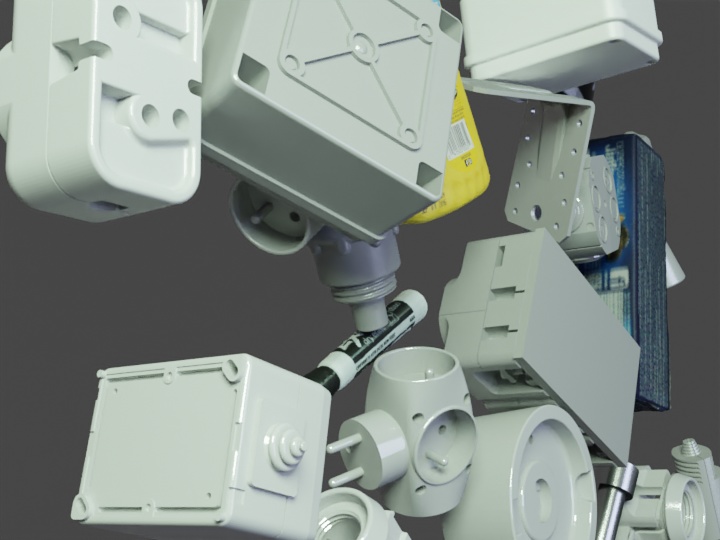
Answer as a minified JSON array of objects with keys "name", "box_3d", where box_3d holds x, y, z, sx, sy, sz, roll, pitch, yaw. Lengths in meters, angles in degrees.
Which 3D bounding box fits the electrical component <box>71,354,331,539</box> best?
[{"name":"electrical component","box_3d":[-0.053,0.071,0.414,0.061,0.096,0.061,30,59,-48]}]

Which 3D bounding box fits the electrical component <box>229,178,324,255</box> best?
[{"name":"electrical component","box_3d":[-0.033,-0.060,0.515,0.079,0.043,0.077,59,41,-16]}]

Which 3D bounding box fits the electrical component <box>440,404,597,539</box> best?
[{"name":"electrical component","box_3d":[0.087,0.134,0.624,0.108,0.060,0.108,15,71,-52]}]

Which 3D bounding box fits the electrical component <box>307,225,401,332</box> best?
[{"name":"electrical component","box_3d":[0.000,0.000,0.548,0.048,0.048,0.062,-35,117,-52]}]

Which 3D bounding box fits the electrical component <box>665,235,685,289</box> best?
[{"name":"electrical component","box_3d":[0.235,-0.018,0.879,0.044,0.044,0.065,-29,101,-53]}]

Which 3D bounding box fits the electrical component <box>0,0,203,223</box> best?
[{"name":"electrical component","box_3d":[-0.100,-0.069,0.410,0.054,0.059,0.095,14,71,-52]}]

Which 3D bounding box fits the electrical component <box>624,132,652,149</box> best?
[{"name":"electrical component","box_3d":[0.217,-0.081,0.872,0.035,0.035,0.061,49,49,-37]}]

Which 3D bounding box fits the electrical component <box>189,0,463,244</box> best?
[{"name":"electrical component","box_3d":[-0.015,-0.084,0.470,0.109,0.056,0.108,28,54,-27]}]

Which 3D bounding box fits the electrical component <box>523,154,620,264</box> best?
[{"name":"electrical component","box_3d":[0.146,-0.042,0.745,0.080,0.051,0.080,24,62,-58]}]

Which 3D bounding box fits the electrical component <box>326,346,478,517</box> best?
[{"name":"electrical component","box_3d":[0.016,0.087,0.546,0.079,0.044,0.077,-16,113,-33]}]

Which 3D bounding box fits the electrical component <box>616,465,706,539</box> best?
[{"name":"electrical component","box_3d":[0.222,0.181,0.804,0.058,0.057,0.078,60,41,-27]}]

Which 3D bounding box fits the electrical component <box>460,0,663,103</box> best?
[{"name":"electrical component","box_3d":[0.130,-0.155,0.701,0.078,0.113,0.057,6,75,-53]}]

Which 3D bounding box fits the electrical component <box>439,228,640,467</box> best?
[{"name":"electrical component","box_3d":[0.115,0.054,0.680,0.150,0.062,0.089,44,50,-40]}]

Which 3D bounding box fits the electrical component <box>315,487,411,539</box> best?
[{"name":"electrical component","box_3d":[-0.003,0.137,0.513,0.055,0.048,0.066,63,39,-36]}]

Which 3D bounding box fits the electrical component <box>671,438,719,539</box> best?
[{"name":"electrical component","box_3d":[0.284,0.181,0.902,0.043,0.043,0.081,-26,104,-53]}]
